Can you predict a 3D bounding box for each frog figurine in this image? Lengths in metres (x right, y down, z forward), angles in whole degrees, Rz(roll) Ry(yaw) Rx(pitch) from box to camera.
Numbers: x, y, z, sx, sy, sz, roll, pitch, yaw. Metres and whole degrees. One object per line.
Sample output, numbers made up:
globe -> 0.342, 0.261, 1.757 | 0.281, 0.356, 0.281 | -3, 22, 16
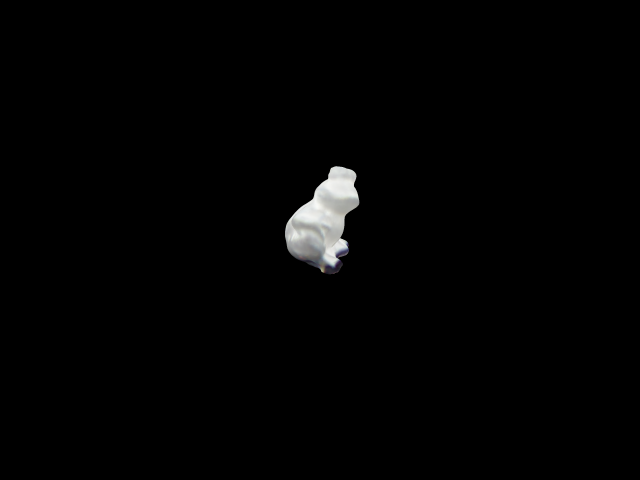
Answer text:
frog figurine -> 0.003, -0.043, 0.850 | 0.123, 0.157, 0.139 | 13, 24, 31
